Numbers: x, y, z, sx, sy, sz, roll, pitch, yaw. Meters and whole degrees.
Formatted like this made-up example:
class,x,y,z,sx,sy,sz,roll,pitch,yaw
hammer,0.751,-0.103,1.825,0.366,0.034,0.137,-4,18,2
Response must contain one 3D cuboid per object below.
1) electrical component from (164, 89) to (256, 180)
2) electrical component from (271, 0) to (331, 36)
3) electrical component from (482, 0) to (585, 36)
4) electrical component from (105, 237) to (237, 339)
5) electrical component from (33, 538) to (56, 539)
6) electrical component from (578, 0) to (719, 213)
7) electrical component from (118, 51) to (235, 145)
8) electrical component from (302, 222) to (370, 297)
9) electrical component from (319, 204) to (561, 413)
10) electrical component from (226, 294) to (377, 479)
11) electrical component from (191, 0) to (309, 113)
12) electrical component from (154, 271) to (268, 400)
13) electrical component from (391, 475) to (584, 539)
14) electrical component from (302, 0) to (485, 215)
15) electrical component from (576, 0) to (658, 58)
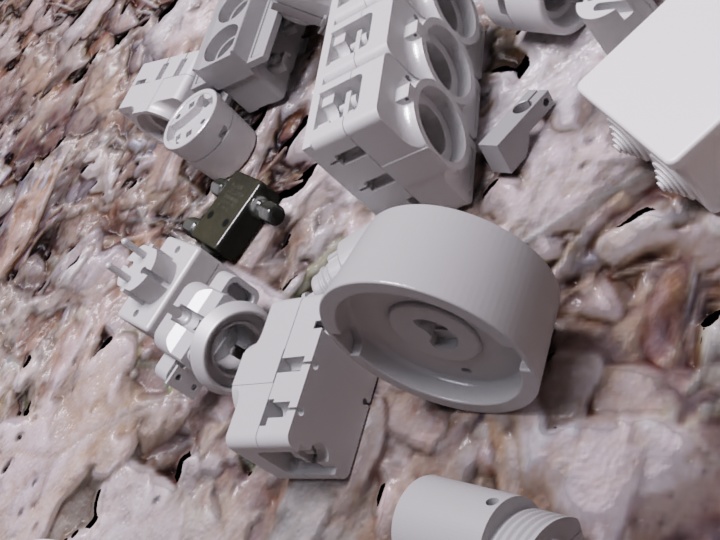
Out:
class,x,y,z,sx,sy,sz,roll,pitch,yaw
electrical component,-0.112,-0.101,0.813,0.055,0.047,0.055,-27,42,28
electrical component,-0.030,-0.213,0.774,0.080,0.051,0.080,-162,90,-80
electrical component,0.108,-0.167,0.635,0.055,0.055,0.047,-55,40,-6
electrical component,-0.135,0.008,0.719,0.047,0.077,0.065,18,73,52
electrical component,-0.173,0.198,0.622,0.079,0.043,0.077,-19,46,35
electrical component,0.166,-0.085,0.507,0.100,0.048,0.099,-43,37,9
electrical component,-0.150,-0.137,0.881,0.089,0.050,0.055,1,60,47
electrical component,0.000,0.000,0.614,0.078,0.040,0.040,-32,40,23
electrical component,0.042,0.014,0.507,0.108,0.108,0.060,-5,50,44
electrical component,-0.031,0.063,0.583,0.056,0.050,0.089,-10,52,41
electrical component,-0.078,-0.188,0.840,0.079,0.063,0.121,-15,49,38
electrical component,-0.084,0.043,0.652,0.057,0.058,0.078,19,74,55
electrical component,0.057,0.115,0.453,0.081,0.043,0.043,3,61,47
electrical component,0.028,-0.112,0.641,0.062,0.089,0.150,-20,46,34
electrical component,0.142,-0.132,0.575,0.040,0.046,0.040,-27,42,28
